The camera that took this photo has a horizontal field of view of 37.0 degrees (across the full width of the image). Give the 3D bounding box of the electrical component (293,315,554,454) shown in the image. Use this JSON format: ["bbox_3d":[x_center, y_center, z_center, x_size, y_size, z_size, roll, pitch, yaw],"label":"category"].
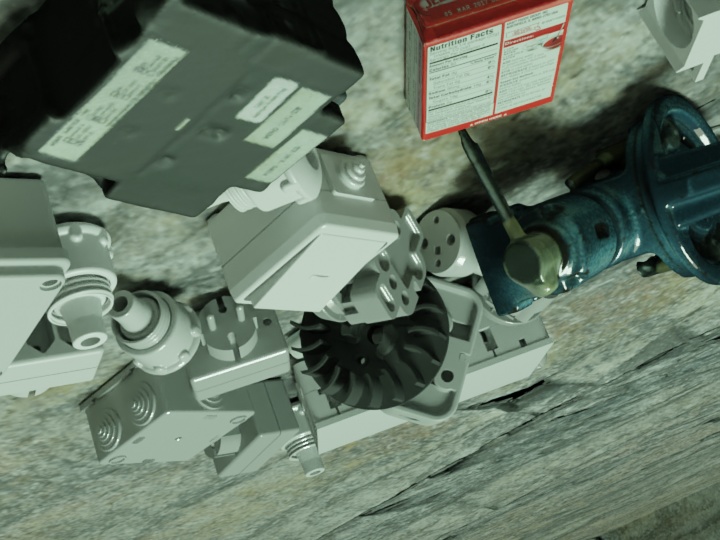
[{"bbox_3d":[0.044,0.074,0.838,0.186,0.060,0.105,-19,162,-8],"label":"electrical component"}]

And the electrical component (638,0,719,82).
[{"bbox_3d":[0.182,-0.138,0.541,0.064,0.042,0.081,-20,157,-8],"label":"electrical component"}]

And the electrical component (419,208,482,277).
[{"bbox_3d":[0.069,-0.017,0.699,0.055,0.045,0.045,2,147,-42],"label":"electrical component"}]

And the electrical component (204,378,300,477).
[{"bbox_3d":[-0.104,0.129,0.860,0.076,0.047,0.083,-3,150,-36],"label":"electrical component"}]

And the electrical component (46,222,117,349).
[{"bbox_3d":[-0.146,0.010,0.551,0.048,0.062,0.048,-18,156,-8],"label":"electrical component"}]

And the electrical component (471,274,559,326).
[{"bbox_3d":[0.112,0.005,0.758,0.078,0.058,0.057,-54,176,-32],"label":"electrical component"}]

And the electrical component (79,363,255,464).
[{"bbox_3d":[-0.136,0.100,0.769,0.100,0.048,0.100,-37,152,31],"label":"electrical component"}]

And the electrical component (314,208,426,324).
[{"bbox_3d":[0.000,0.000,0.648,0.057,0.078,0.058,-12,127,30],"label":"electrical component"}]

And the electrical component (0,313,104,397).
[{"bbox_3d":[-0.190,0.048,0.614,0.066,0.047,0.076,-8,153,-29],"label":"electrical component"}]

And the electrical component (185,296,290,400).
[{"bbox_3d":[-0.084,0.041,0.690,0.066,0.047,0.076,-18,156,-10],"label":"electrical component"}]

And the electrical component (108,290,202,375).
[{"bbox_3d":[-0.127,0.032,0.639,0.048,0.048,0.062,-25,150,8],"label":"electrical component"}]

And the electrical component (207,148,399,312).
[{"bbox_3d":[-0.026,-0.023,0.585,0.062,0.061,0.096,6,144,-47],"label":"electrical component"}]

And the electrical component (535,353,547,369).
[{"bbox_3d":[0.129,0.069,0.936,0.062,0.048,0.048,-20,157,13],"label":"electrical component"}]

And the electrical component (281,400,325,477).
[{"bbox_3d":[-0.048,0.146,0.924,0.048,0.062,0.048,-18,156,-8],"label":"electrical component"}]

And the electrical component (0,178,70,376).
[{"bbox_3d":[-0.208,0.007,0.500,0.109,0.056,0.109,-1,149,-39],"label":"electrical component"}]

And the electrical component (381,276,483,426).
[{"bbox_3d":[0.046,0.058,0.752,0.054,0.095,0.059,17,167,-1],"label":"electrical component"}]

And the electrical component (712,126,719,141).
[{"bbox_3d":[0.247,-0.061,0.758,0.043,0.043,0.081,-17,156,-12],"label":"electrical component"}]

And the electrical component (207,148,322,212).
[{"bbox_3d":[-0.053,-0.049,0.530,0.062,0.048,0.048,-20,157,15],"label":"electrical component"}]
